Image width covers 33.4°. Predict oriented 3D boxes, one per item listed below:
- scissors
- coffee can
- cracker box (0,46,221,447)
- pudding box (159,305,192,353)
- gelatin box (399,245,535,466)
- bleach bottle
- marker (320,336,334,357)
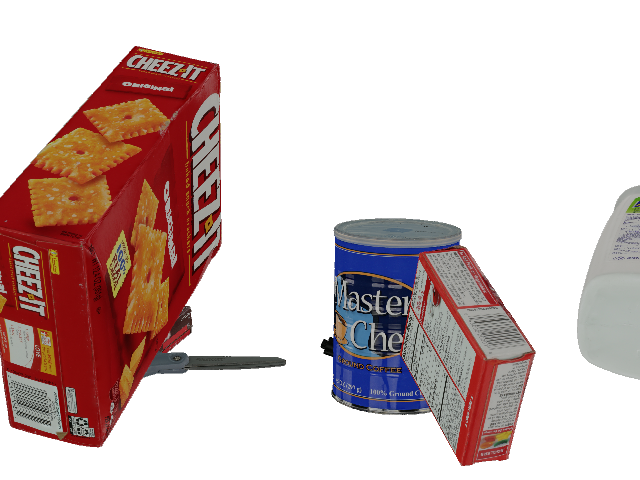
[{"bbox_3d":[-0.141,0.100,0.961,0.201,0.016,0.096,-8,33,-18],"label":"scissors"},{"bbox_3d":[0.061,0.058,0.868,0.103,0.140,0.103,1,10,0],"label":"coffee can"},{"bbox_3d":[-0.127,-0.001,0.683,0.072,0.164,0.213,13,39,10],"label":"cracker box"},{"bbox_3d":[-0.215,0.099,1.207,0.114,0.039,0.090,4,17,19],"label":"pudding box"},{"bbox_3d":[0.073,0.057,0.547,0.030,0.073,0.089,-6,37,-16],"label":"gelatin box"},{"bbox_3d":[0.234,0.010,0.695,0.103,0.068,0.250,9,23,20],"label":"bleach bottle"},{"bbox_3d":[0.057,0.126,1.084,0.121,0.020,0.020,21,4,11],"label":"marker"}]
